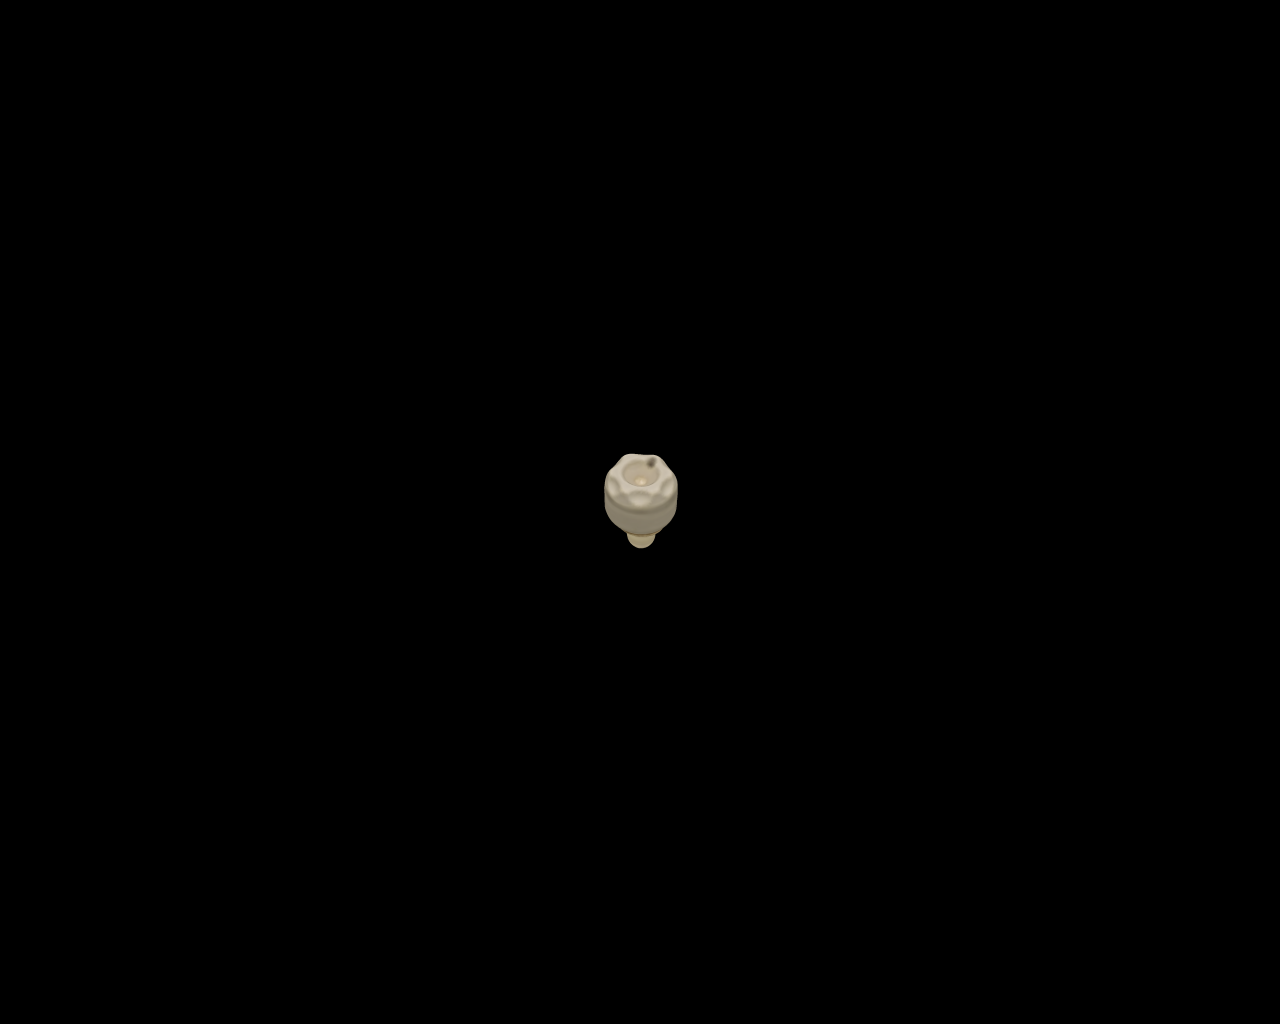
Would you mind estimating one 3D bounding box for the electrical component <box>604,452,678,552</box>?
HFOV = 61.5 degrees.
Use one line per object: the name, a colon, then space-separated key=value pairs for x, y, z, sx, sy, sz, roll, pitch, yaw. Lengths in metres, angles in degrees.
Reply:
electrical component: x=0.001 y=-0.003 z=0.650 sx=0.043 sy=0.043 sz=0.062 roll=0 pitch=-44 yaw=0
